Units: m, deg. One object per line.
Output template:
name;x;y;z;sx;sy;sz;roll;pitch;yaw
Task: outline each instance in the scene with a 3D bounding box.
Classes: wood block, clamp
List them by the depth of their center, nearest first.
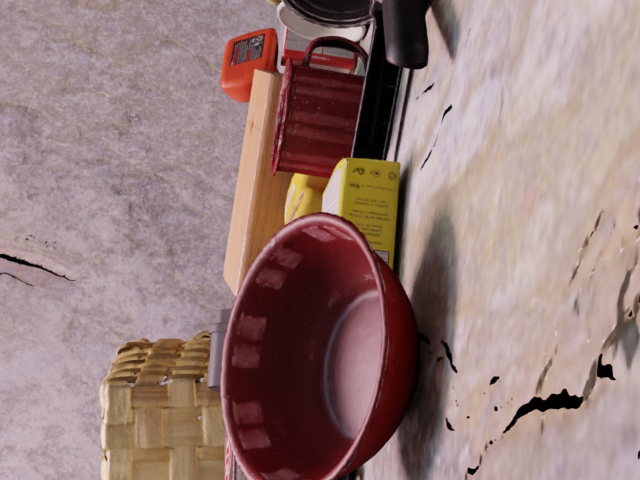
clamp;0.051;-0.155;0.731;0.165;0.036;0.210;108;170;-60
wood block;-0.028;-0.050;1.007;0.091;0.090;0.206;-137;56;-72

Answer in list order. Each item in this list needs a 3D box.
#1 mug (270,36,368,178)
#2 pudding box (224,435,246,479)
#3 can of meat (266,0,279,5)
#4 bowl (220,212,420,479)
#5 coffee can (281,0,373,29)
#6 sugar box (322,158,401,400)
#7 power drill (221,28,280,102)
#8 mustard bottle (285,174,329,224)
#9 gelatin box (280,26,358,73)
mug;0.010;-0.101;0.826;0.093;0.081;0.117;129;149;-78
pudding box;-0.052;0.194;0.795;0.090;0.039;0.113;120;150;-74
can of meat;-0.004;-0.284;1.096;0.084;0.102;0.057;111;166;-57
bowl;0.007;0.068;0.607;0.162;0.055;0.162;-25;58;50
coffee can;0.018;-0.255;0.853;0.103;0.102;0.140;107;169;-55
sugar box;0.021;0.041;0.720;0.093;0.048;0.176;119;155;-73
power drill;-0.045;-0.110;1.112;0.184;0.057;0.187;-91;-16;-50
mustard bottle;-0.005;0.001;0.854;0.191;0.058;0.096;-81;8;-65
gelatin box;0.002;-0.214;1.068;0.030;0.073;0.089;119;158;-75
